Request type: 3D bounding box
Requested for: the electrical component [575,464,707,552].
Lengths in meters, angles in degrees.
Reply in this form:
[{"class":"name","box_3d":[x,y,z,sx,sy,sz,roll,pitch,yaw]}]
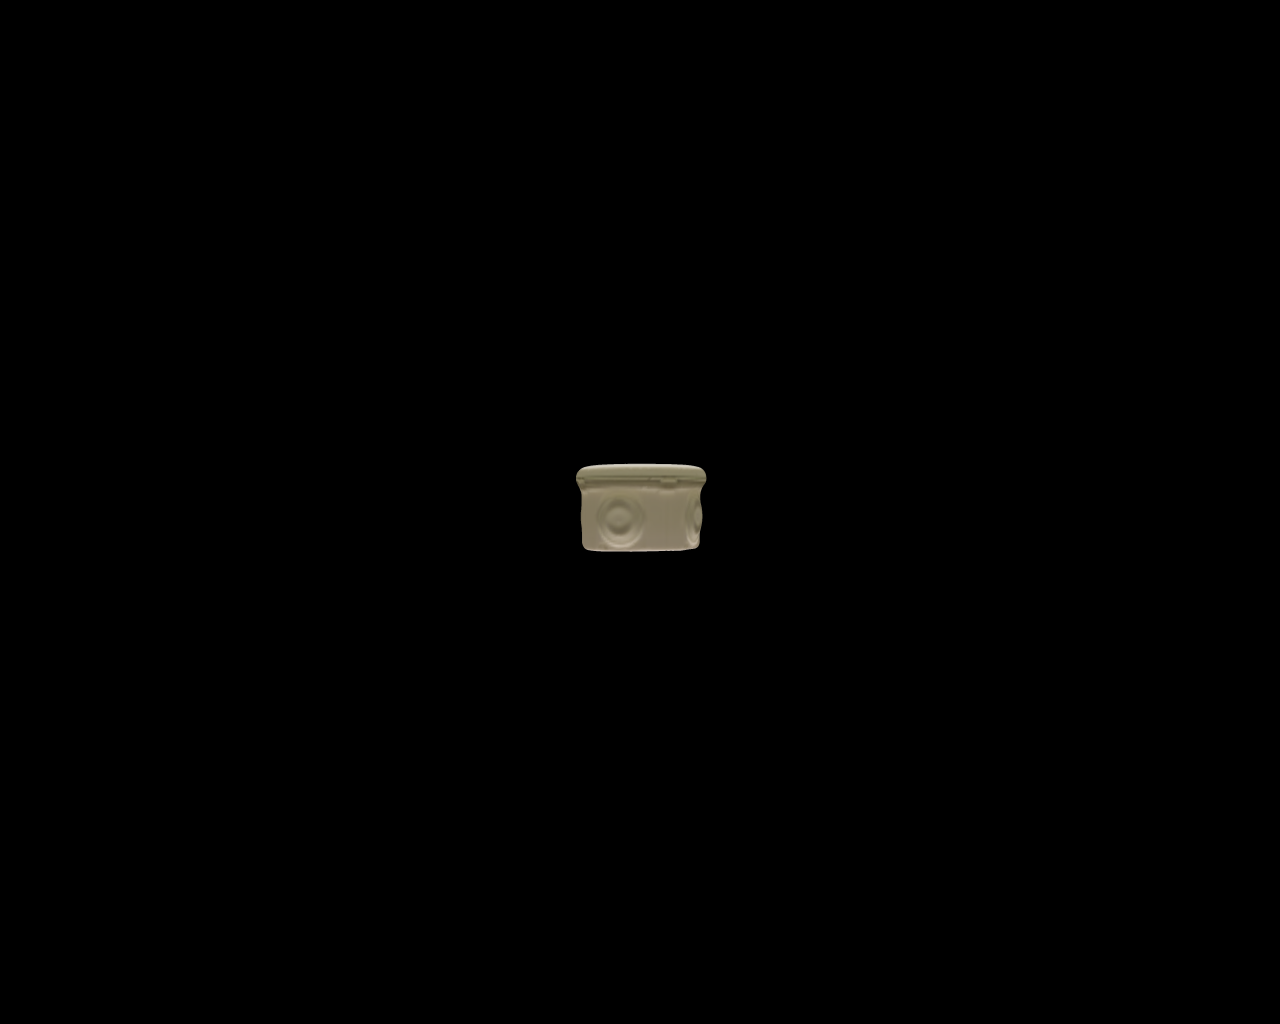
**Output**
[{"class":"electrical component","box_3d":[0.001,-0.003,0.650,0.080,0.051,0.080,0,0,0]}]
